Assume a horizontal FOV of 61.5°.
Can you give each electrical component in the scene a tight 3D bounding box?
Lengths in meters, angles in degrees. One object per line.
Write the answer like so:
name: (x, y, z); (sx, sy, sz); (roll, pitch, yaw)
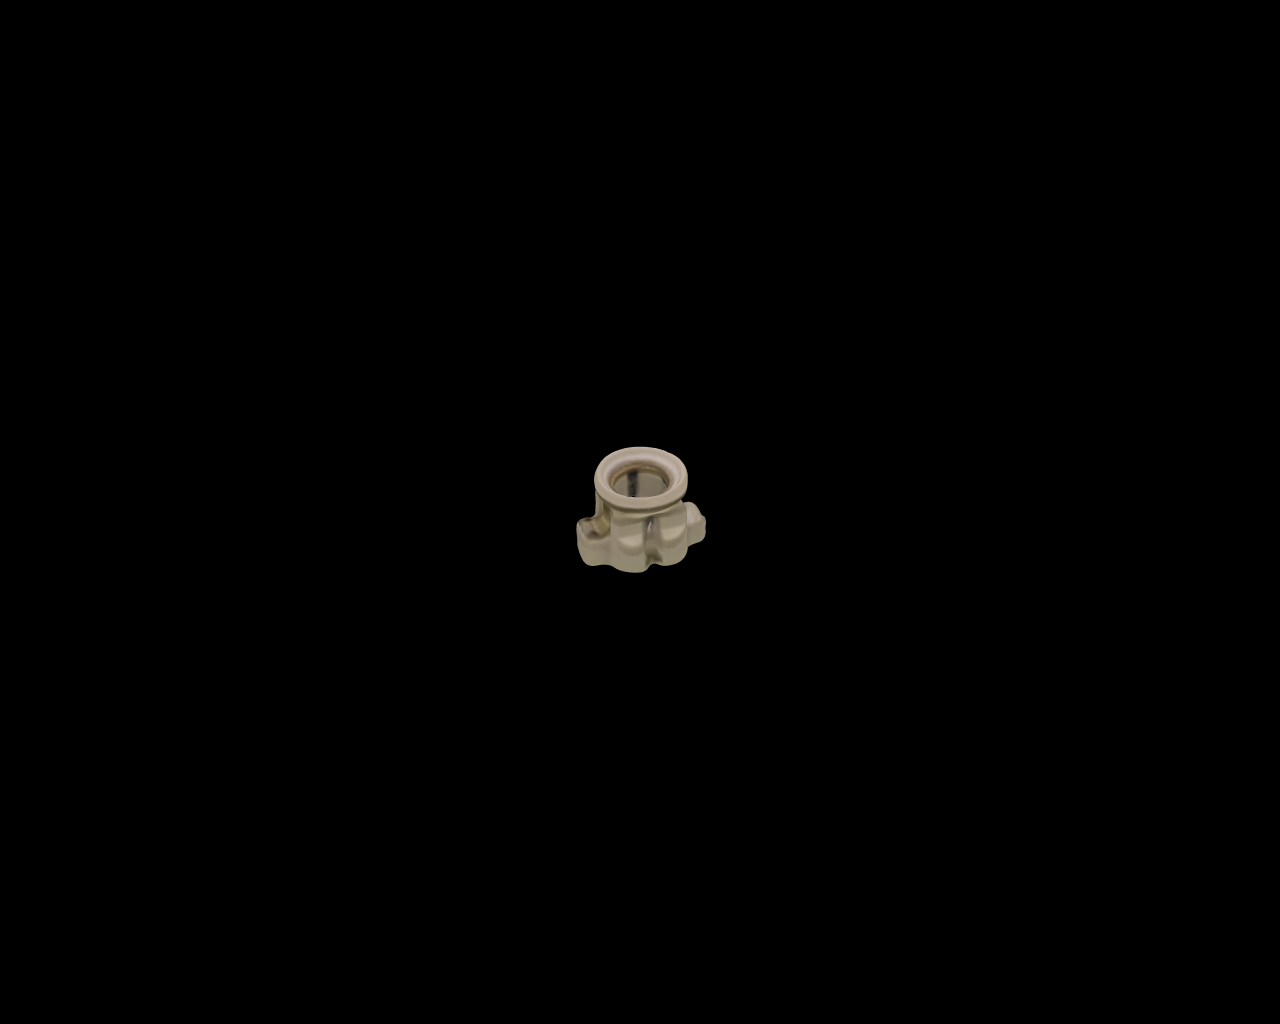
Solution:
electrical component: (0.001, -0.003, 0.650); (0.078, 0.056, 0.058); (-11, 39, -13)
